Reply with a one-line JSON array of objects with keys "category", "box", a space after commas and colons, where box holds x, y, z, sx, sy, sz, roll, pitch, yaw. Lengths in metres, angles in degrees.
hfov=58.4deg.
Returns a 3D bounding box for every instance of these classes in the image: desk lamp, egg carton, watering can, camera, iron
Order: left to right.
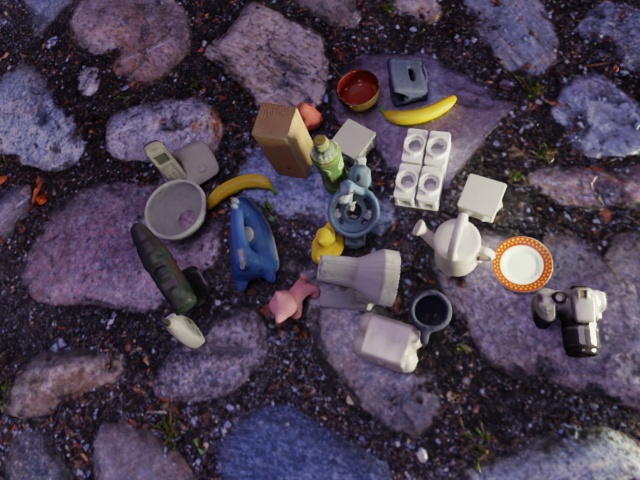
[{"category": "iron", "box": [-0.184, -0.016, 1.381, 0.118, 0.142, 0.258, -17, 68, 6]}, {"category": "desk lamp", "box": [0.081, 0.089, 1.245, 0.203, 0.214, 0.118, 3, 71, 14]}, {"category": "egg carton", "box": [0.148, 0.226, 1.259, 0.150, 0.069, 0.107, 15, 74, 17]}, {"category": "watering can", "box": [0.288, 0.005, 1.241, 0.172, 0.194, 0.101, -2, 70, 12]}, {"category": "camera", "box": [0.518, 0.169, 1.181, 0.143, 0.101, 0.137, -2, 70, 12]}]

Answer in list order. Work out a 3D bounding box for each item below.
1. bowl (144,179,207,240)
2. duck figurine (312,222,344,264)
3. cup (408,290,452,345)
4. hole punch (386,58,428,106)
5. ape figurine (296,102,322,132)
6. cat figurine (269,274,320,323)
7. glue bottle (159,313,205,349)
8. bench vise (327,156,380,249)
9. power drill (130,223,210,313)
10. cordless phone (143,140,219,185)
[{"category": "bowl", "box": [-0.359, -0.067, 1.475, 0.167, 0.075, 0.167, -4, 70, 11]}, {"category": "duck figurine", "box": [0.012, 0.005, 1.361, 0.077, 0.086, 0.105, 22, 76, 19]}, {"category": "cup", "box": [0.238, 0.176, 1.243, 0.091, 0.095, 0.118, 10, 73, 16]}, {"category": "hole punch", "box": [0.224, -0.413, 1.464, 0.101, 0.091, 0.108, -11, 68, 8]}, {"category": "ape figurine", "box": [-0.037, -0.326, 1.489, 0.076, 0.092, 0.078, 22, 76, 19]}, {"category": "cat figurine", "box": [-0.068, 0.133, 1.314, 0.067, 0.118, 0.128, 34, 81, 22]}, {"category": "glue bottle", "box": [-0.325, 0.201, 1.316, 0.037, 0.173, 0.078, -37, 67, -2]}, {"category": "bench vise", "box": [0.066, -0.105, 1.316, 0.121, 0.220, 0.207, -14, 68, 8]}, {"category": "power drill", "box": [-0.345, 0.079, 1.346, 0.075, 0.209, 0.229, -36, 67, -2]}, {"category": "cordless phone", "box": [-0.355, -0.211, 1.467, 0.147, 0.185, 0.094, -30, 67, 0]}]
